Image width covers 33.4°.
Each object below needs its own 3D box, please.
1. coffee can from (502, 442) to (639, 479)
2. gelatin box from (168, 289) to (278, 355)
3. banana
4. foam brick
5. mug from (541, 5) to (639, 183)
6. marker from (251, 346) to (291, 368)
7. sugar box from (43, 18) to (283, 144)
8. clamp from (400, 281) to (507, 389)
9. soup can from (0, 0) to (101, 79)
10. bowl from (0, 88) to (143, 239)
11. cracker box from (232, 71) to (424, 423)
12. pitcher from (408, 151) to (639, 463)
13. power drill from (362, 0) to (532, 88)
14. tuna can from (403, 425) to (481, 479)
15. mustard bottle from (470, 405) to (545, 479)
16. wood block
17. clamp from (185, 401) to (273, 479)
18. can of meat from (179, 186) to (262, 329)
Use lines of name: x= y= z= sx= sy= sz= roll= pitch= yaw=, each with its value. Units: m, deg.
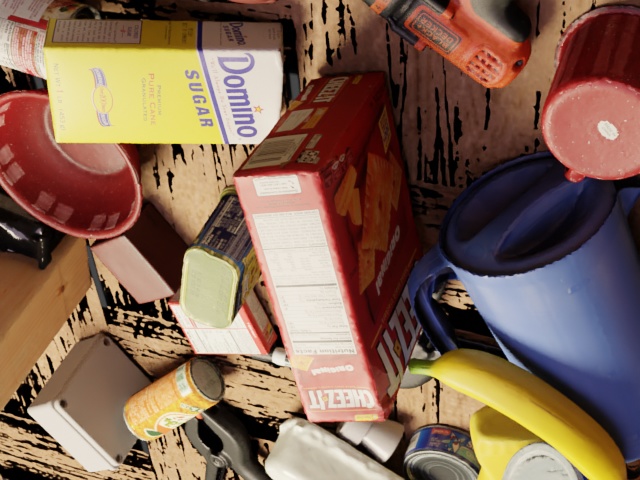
coffee can: x=0.242 y=0.230 z=0.925 sx=0.140 sy=0.103 sz=0.103 roll=9 pitch=146 yaw=-30
gelatin box: x=-0.096 y=0.078 z=1.054 sx=0.089 sy=0.030 sz=0.073 roll=-2 pitch=131 yaw=28
banana: x=0.163 y=0.130 z=0.796 sx=0.197 sy=0.037 sz=0.070 roll=33 pitch=163 yaw=-7
foam brick: x=-0.166 y=0.013 z=1.012 sx=0.051 sy=0.053 sz=0.078 roll=-19 pitch=118 yaw=38
mug: x=0.190 y=-0.086 z=0.713 sx=0.093 sy=0.081 sz=0.117 roll=25 pitch=137 yaw=4
marker: x=-0.015 y=0.122 z=1.060 sx=0.121 sy=0.020 sz=0.020 roll=13 pitch=135 yaw=17
sugar box: x=-0.117 y=-0.120 z=0.820 sx=0.176 sy=0.048 sz=0.093 roll=1 pitch=135 yaw=-3
clamp: x=0.088 y=0.079 z=0.954 sx=0.210 sy=0.036 sz=0.164 roll=-15 pitch=118 yaw=35
soup can: x=-0.238 y=-0.170 z=0.865 sx=0.102 sy=0.068 sz=0.068 roll=18 pitch=136 yaw=12
bowl: x=-0.219 y=-0.079 z=0.950 sx=0.162 sy=0.055 sz=0.162 roll=15 pitch=135 yaw=15
cracker box: x=0.021 y=0.004 z=0.802 sx=0.072 sy=0.164 sz=0.213 roll=-3 pitch=120 yaw=23
pitcher: x=0.186 y=0.065 z=0.823 sx=0.149 sy=0.144 sz=0.242 roll=7 pitch=138 yaw=44
power drill: x=0.096 y=-0.201 z=0.674 sx=0.184 sy=0.057 sz=0.188 roll=34 pitch=140 yaw=-11
tuna can: x=0.127 y=0.227 z=1.075 sx=0.086 sy=0.033 sz=0.086 roll=14 pitch=135 yaw=14
mustard bottle: x=0.197 y=0.229 z=1.017 sx=0.096 sy=0.058 sz=0.191 roll=-11 pitch=131 yaw=1
wood block: x=-0.313 y=0.074 z=1.031 sx=0.090 sy=0.205 sz=0.091 roll=17 pitch=136 yaw=12
clamp: x=-0.096 y=0.243 z=1.201 sx=0.120 sy=0.039 sz=0.171 roll=4 pitch=131 yaw=23
can of meat: x=-0.082 y=0.018 z=0.951 sx=0.057 sy=0.083 sz=0.102 roll=21 pitch=137 yaw=8
